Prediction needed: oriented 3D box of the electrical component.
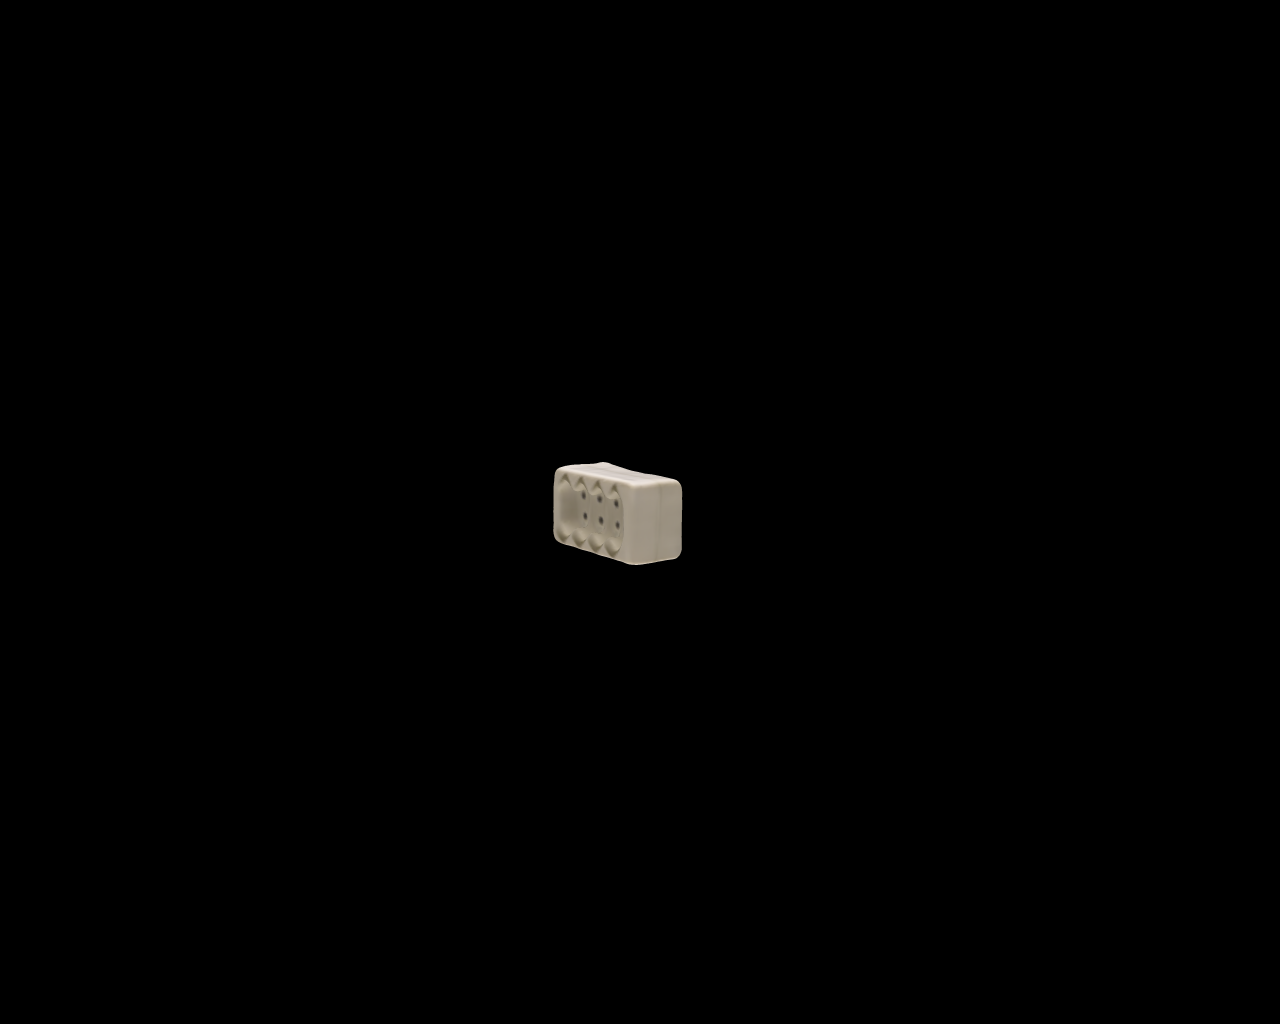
[{"bbox_3d":[0.001,-0.003,0.650,0.076,0.047,0.083,-8,14,-35],"label":"electrical component"}]
